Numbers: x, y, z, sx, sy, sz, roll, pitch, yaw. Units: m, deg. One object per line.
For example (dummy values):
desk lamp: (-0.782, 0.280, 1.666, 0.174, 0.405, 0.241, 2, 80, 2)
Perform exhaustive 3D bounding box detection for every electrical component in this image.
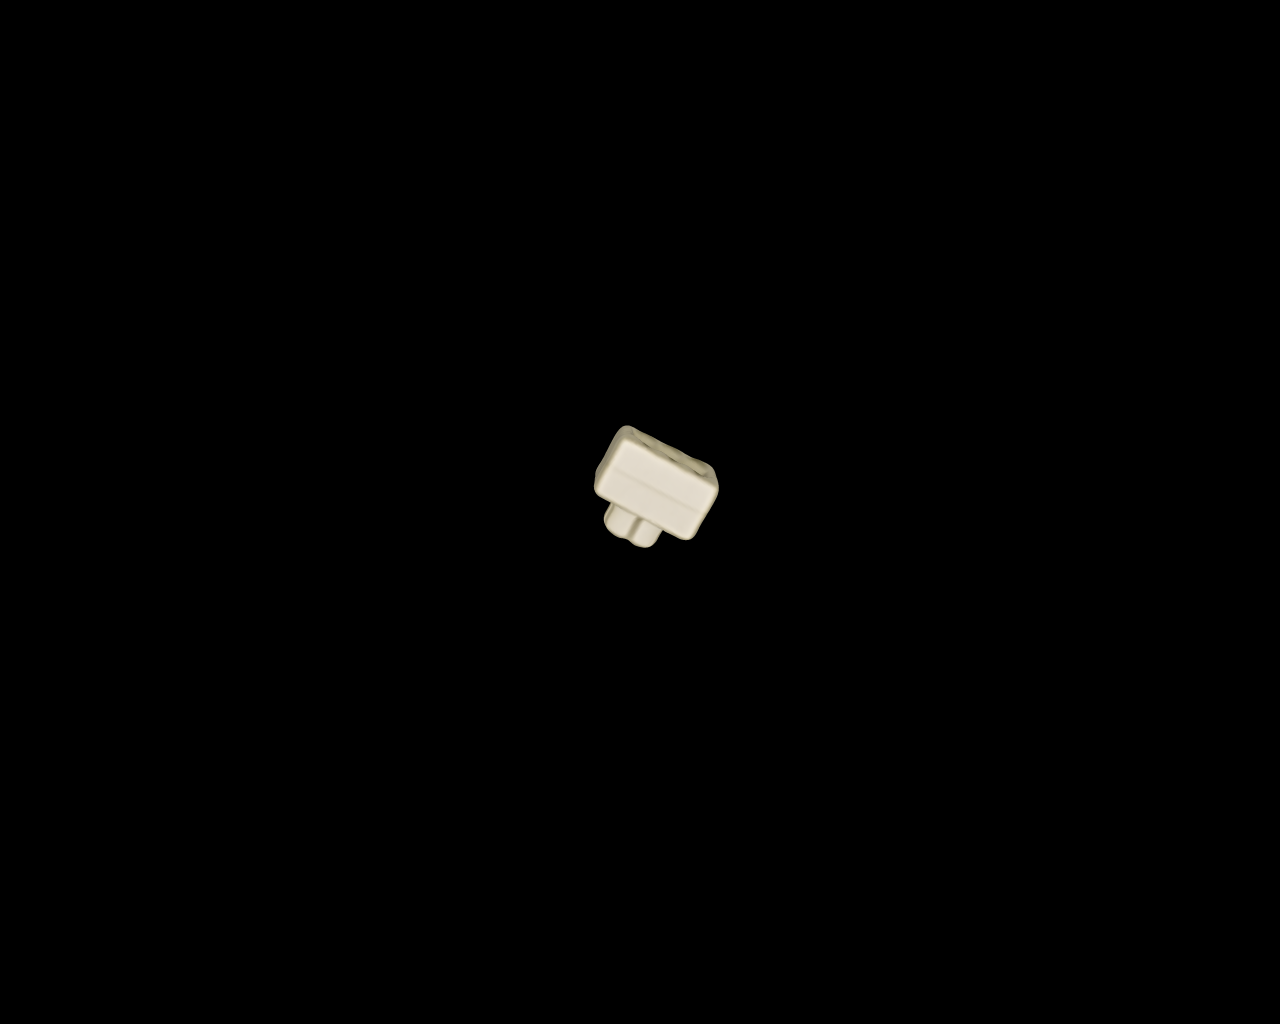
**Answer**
electrical component: (0.001, -0.003, 0.650, 0.066, 0.076, 0.047, 27, 14, -7)
